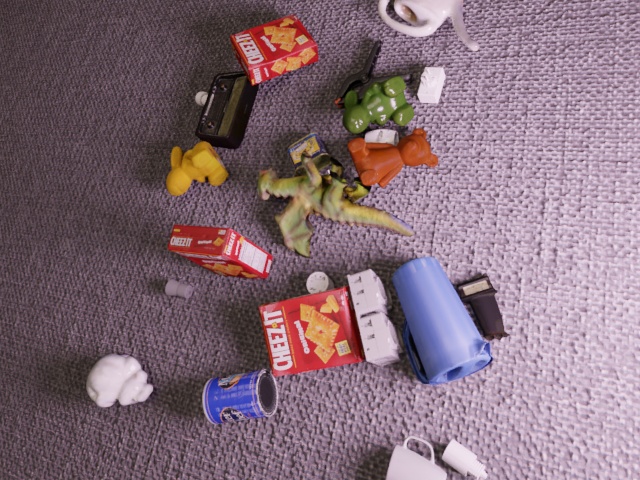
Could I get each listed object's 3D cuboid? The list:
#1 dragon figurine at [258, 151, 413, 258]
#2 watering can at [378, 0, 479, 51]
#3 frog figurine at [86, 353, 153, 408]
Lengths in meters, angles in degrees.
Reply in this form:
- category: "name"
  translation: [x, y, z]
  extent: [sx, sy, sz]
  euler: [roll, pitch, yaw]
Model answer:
- category: "dragon figurine"
  translation: [0.004, -0.064, 1.272]
  extent: [0.413, 0.123, 0.239]
  euler: [42, 111, 15]
- category: "watering can"
  translation: [0.315, -0.616, 1.349]
  extent: [0.352, 0.102, 0.225]
  euler: [35, 86, 32]
- category: "frog figurine"
  translation: [-0.508, 0.364, 1.301]
  extent: [0.161, 0.120, 0.139]
  euler: [23, 61, 41]
